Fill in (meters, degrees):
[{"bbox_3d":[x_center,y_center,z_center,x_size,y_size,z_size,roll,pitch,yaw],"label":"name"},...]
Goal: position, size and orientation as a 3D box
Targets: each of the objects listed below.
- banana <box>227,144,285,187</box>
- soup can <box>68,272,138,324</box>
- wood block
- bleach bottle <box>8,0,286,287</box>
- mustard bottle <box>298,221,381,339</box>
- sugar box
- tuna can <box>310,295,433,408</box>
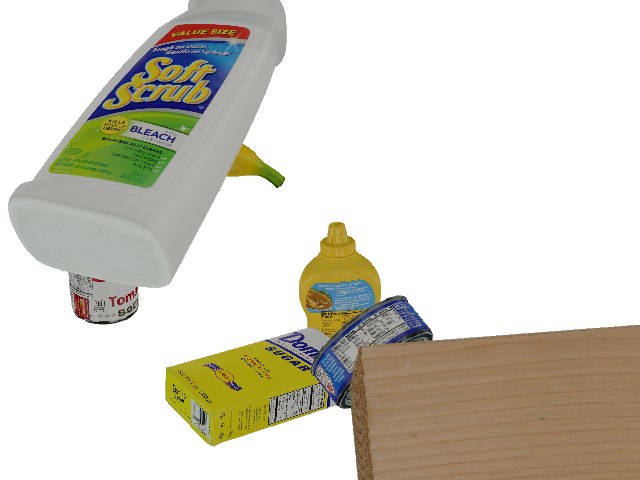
[{"bbox_3d":[-0.128,-0.047,0.890,0.198,0.069,0.037,-15,17,29],"label":"banana"},{"bbox_3d":[-0.216,0.024,1.062,0.068,0.102,0.068,2,27,-1],"label":"soup can"},{"bbox_3d":[0.123,0.101,0.559,0.206,0.091,0.090,-4,-22,-4],"label":"wood block"},{"bbox_3d":[-0.091,-0.089,0.672,0.103,0.250,0.068,11,-37,15],"label":"bleach bottle"},{"bbox_3d":[0.023,0.071,1.248,0.096,0.192,0.058,-3,21,0],"label":"mustard bottle"},{"bbox_3d":[-0.054,0.140,1.052,0.175,0.048,0.093,-16,32,-32],"label":"sugar box"},{"bbox_3d":[0.037,0.079,0.748,0.086,0.034,0.086,-33,-22,-15],"label":"tuna can"}]
